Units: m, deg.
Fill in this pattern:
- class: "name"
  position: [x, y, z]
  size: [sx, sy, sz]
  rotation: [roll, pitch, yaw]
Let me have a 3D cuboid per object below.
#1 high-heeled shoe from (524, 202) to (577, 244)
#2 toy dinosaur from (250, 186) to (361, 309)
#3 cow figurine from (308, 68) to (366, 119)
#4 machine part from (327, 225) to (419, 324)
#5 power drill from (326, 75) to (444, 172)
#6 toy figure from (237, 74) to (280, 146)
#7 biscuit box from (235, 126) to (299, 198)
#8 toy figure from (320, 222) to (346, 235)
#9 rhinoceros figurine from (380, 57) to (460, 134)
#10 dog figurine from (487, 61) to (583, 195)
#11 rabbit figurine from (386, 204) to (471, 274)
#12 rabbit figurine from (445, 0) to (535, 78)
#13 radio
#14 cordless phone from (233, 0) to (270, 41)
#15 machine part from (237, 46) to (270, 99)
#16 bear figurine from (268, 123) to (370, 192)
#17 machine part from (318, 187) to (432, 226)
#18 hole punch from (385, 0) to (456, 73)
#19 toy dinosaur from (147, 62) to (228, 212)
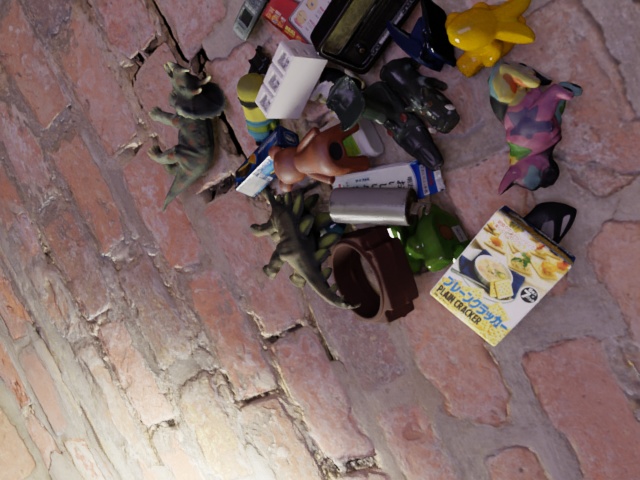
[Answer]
- class: "high-heeled shoe"
  position: [0.426, 0.043, 1.052]
  size: [0.145, 0.086, 0.248]
  rotation: [-11, 117, 4]
- class: "toy dinosaur"
  position: [-0.045, 0.008, 1.203]
  size: [0.198, 0.105, 0.472]
  rotation: [-56, 47, 30]
- class: "cow figurine"
  position: [0.015, -0.340, 1.162]
  size: [0.167, 0.068, 0.098]
  rotation: [38, 120, 15]
- class: "machine part"
  position: [0.108, 0.077, 1.172]
  size: [0.201, 0.087, 0.201]
  rotation: [-10, 102, 62]
- class: "power drill"
  position: [0.125, -0.232, 1.034]
  size: [0.086, 0.207, 0.232]
  rotation: [-53, 51, 37]
- class: "toy figure"
  position: [-0.137, -0.293, 1.227]
  size: [0.082, 0.089, 0.179]
  rotation: [-4, 131, 3]
- class: "biscuit box"
  position: [-0.127, -0.182, 1.267]
  size: [0.202, 0.059, 0.063]
  rotation: [-37, 46, 40]
- class: "toy figure"
  position: [-0.002, -0.005, 1.280]
  size: [0.154, 0.057, 0.064]
  rotation: [-41, 48, 34]
- class: "rhinoceros figurine"
  position: [0.199, -0.284, 1.048]
  size: [0.190, 0.112, 0.073]
  rotation: [50, 120, 18]
- class: "dog figurine"
  position: [0.365, -0.194, 0.982]
  size: [0.192, 0.108, 0.219]
  rotation: [30, 120, 19]
- class: "rabbit figurine"
  position: [0.204, 0.011, 1.132]
  size: [0.159, 0.121, 0.170]
  rotation: [57, 138, 8]
- class: "rabbit figurine"
  position: [0.289, -0.358, 0.938]
  size: [0.163, 0.173, 0.121]
  rotation: [-1, 100, 35]
- class: "radio"
  position: [0.095, -0.444, 1.043]
  size: [0.229, 0.131, 0.073]
  rotation: [-49, 41, 31]
- class: "cordless phone"
  position: [-0.161, -0.554, 1.197]
  size: [0.146, 0.089, 0.184]
  rotation: [48, 126, 9]
- class: "machine part"
  position: [-0.153, -0.375, 1.257]
  size: [0.084, 0.039, 0.138]
  rotation: [57, 134, 38]
- class: "bear figurine"
  position: [-0.011, -0.172, 1.143]
  size: [0.196, 0.132, 0.120]
  rotation: [-8, 104, 54]
- class: "machine part"
  position: [0.108, -0.070, 1.094]
  size: [0.243, 0.079, 0.079]
  rotation: [2, 105, 29]
- class: "hole punch"
  position: [0.193, -0.375, 1.016]
  size: [0.092, 0.142, 0.115]
  rotation: [-17, 82, 31]
- class: "toy dinosaur"
  position: [-0.331, -0.249, 1.369]
  size: [0.192, 0.131, 0.404]
  rotation: [16, 118, 26]
